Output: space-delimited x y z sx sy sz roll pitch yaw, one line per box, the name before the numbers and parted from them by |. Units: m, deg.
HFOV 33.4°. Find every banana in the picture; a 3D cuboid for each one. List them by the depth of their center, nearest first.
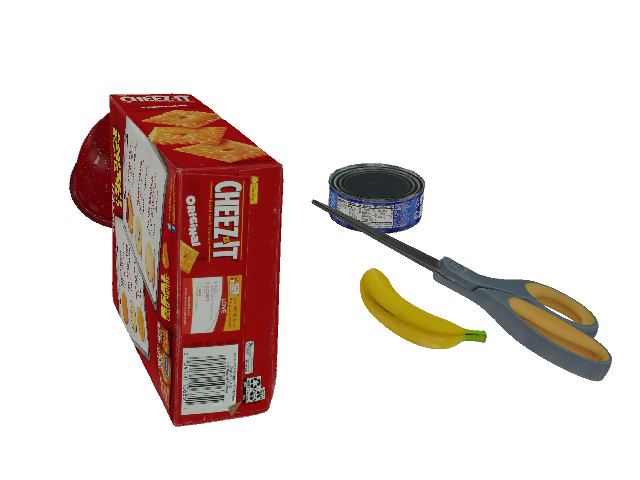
banana | 0.090 0.076 1.160 0.069 0.037 0.198 4 18 -37

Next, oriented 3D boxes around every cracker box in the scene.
cracker box | -0.090 0.001 0.717 0.072 0.164 0.214 -4 20 -20

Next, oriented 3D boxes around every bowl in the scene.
bowl | -0.161 -0.083 0.997 0.162 0.162 0.055 0 -44 7

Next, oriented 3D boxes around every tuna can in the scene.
tuna can | 0.050 -0.038 0.951 0.086 0.034 0.086 1 25 -1

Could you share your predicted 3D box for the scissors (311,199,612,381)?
scissors | 0.095 0.021 0.667 0.202 0.016 0.096 34 23 18
